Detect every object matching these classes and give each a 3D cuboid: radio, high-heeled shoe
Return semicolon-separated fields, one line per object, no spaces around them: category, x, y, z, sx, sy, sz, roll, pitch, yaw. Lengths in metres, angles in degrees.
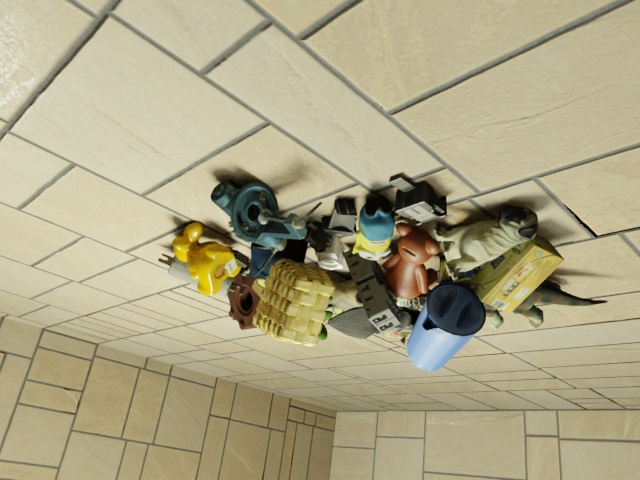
radio;-0.103;0.039;1.327;0.131;0.073;0.229;10;153;-3
high-heeled shoe;0.150;0.205;1.403;0.249;0.086;0.145;3;-178;8

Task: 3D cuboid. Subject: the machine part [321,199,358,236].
machine part;0.046;-0.043;1.147;0.084;0.039;0.138;15;156;-2

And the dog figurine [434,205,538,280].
dog figurine;0.344;-0.001;1.094;0.191;0.121;0.172;-19;-179;15

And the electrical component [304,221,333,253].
electrical component;-0.002;-0.004;1.211;0.021;0.063;0.094;-10;150;33

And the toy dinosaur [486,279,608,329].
toy dinosaur;0.463;0.135;1.321;0.405;0.131;0.192;-18;146;32

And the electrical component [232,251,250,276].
electrical component;-0.229;0.059;1.435;0.078;0.045;0.102;-7;151;26

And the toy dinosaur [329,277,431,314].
toy dinosaur;0.122;0.141;1.450;0.472;0.105;0.198;2;160;15

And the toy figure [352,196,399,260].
toy figure;0.118;-0.027;1.112;0.082;0.089;0.180;16;148;14

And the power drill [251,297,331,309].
power drill;-0.100;0.175;1.599;0.232;0.086;0.207;-12;162;44

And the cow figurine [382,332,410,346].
cow figurine;0.268;0.245;1.542;0.195;0.085;0.127;-6;-175;-9

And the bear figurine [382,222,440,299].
bear figurine;0.211;0.035;1.203;0.120;0.132;0.195;28;131;21

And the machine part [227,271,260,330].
machine part;-0.192;0.164;1.501;0.056;0.179;0.179;-1;168;-45

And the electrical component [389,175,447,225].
electrical component;0.181;-0.077;1.022;0.075;0.048;0.119;-17;147;41

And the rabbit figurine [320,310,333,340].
rabbit figurine;-0.046;0.201;1.452;0.159;0.121;0.170;15;-173;10

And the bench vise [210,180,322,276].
bench vise;-0.106;-0.032;1.096;0.241;0.129;0.223;9;143;44

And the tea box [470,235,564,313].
tea box;0.416;0.066;1.143;0.098;0.068;0.169;23;118;-28

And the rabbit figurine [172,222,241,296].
rabbit figurine;-0.306;0.038;1.328;0.173;0.122;0.162;26;155;35

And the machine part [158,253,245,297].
machine part;-0.318;0.089;1.456;0.243;0.079;0.079;22;153;-4
